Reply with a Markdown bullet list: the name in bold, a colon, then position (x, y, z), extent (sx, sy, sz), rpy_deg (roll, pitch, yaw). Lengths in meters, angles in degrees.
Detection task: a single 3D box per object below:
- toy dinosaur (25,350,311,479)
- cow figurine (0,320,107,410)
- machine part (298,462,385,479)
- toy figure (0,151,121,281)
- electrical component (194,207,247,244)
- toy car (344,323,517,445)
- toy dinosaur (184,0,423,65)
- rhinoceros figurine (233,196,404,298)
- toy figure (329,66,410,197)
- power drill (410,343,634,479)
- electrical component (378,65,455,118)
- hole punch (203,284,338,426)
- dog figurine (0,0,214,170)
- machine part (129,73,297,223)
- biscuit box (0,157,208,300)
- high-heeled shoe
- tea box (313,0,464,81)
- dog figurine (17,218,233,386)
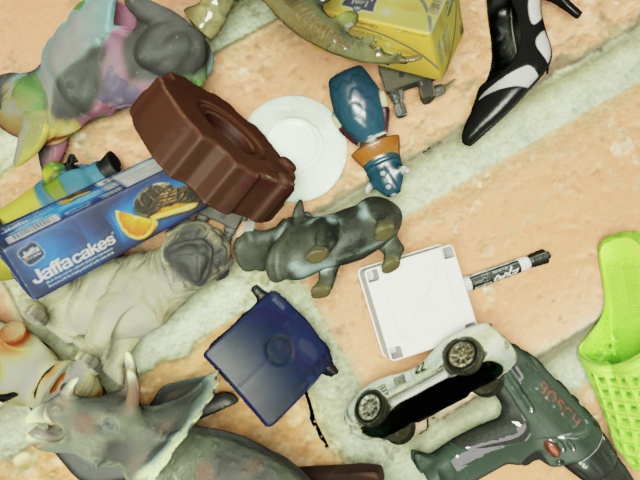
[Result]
- **toy dinosaur**: position (-0.070, 0.255, 0.492), extent (0.405, 0.131, 0.192), rpy_deg (28, 92, 10)
- **cow figurine**: position (-0.309, 0.138, 0.556), extent (0.195, 0.127, 0.085), rpy_deg (15, 56, 21)
- **machine part**: position (0.009, 0.345, 0.560), extent (0.201, 0.087, 0.201), rpy_deg (-9, 81, 13)
- **toy figure**: position (-0.293, -0.028, 0.582), extent (0.180, 0.089, 0.082), rpy_deg (-33, 82, -2)
- **electrical component**: position (-0.113, -0.041, 0.628), extent (0.063, 0.021, 0.094), rpy_deg (24, 86, -3)
- **toy car**: position (0.118, 0.161, 0.588), extent (0.202, 0.056, 0.073), rpy_deg (-35, 128, 17)
- **toy dinosaur**: position (-0.079, -0.313, 0.551), extent (0.198, 0.105, 0.471), rpy_deg (-34, 73, 9)
- **rhinoceros figurine**: position (-0.001, -0.002, 0.589), extent (0.190, 0.073, 0.112), rpy_deg (-15, 46, 3)
- **toy figure**: position (0.060, -0.124, 0.626), extent (0.058, 0.064, 0.154), rpy_deg (-26, 94, -42)
- **power drill**: position (0.224, 0.251, 0.608), extent (0.207, 0.086, 0.232), rpy_deg (-33, 88, -1)
- **electrical component**: position (0.113, -0.205, 0.643), extent (0.078, 0.045, 0.102), rpy_deg (-22, 86, 23)
- **hole punch**: position (-0.056, 0.128, 0.593), extent (0.116, 0.092, 0.142), rpy_deg (-42, 87, -8)
- **dog figurine**: position (-0.242, -0.159, 0.587), extent (0.191, 0.108, 0.219), rpy_deg (29, 90, -5)
- **machine part**: position (-0.103, -0.095, 0.548), extent (0.179, 0.179, 0.056), rpy_deg (43, 107, -1)
- **biscuit box**: position (-0.214, -0.022, 0.544), extent (0.203, 0.059, 0.062), rpy_deg (-33, 124, -28)
- **high-heeled shoe**: position (0.202, -0.241, 0.633), extent (0.145, 0.086, 0.248), rpy_deg (38, 81, 2)
- **tea box**: position (0.061, -0.242, 0.583), extent (0.170, 0.098, 0.068), rpy_deg (22, 85, 24)
- **dog figurine**: position (-0.210, 0.036, 0.586), extent (0.172, 0.121, 0.190), rpy_deg (36, 72, 6)
